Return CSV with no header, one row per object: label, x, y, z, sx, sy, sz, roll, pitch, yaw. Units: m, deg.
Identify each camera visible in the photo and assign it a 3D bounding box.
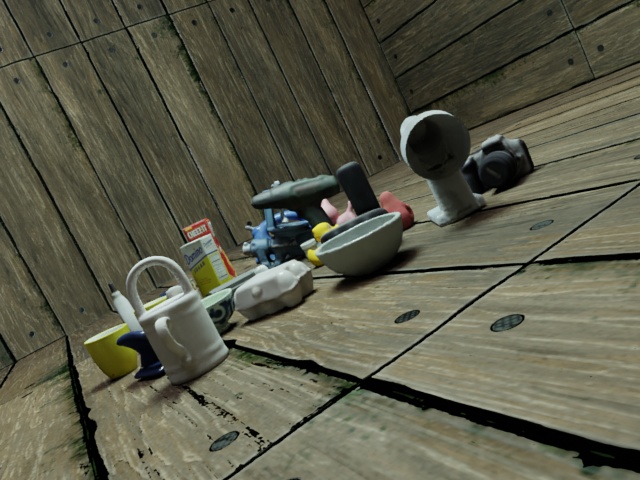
camera,0.354,-0.155,1.191,0.142,0.101,0.137,-22,8,32

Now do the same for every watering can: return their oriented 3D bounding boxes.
watering can,-0.234,0.118,0.903,0.101,0.194,0.172,-29,7,-22

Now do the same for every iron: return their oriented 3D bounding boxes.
iron,-0.087,-0.026,1.685,0.258,0.141,0.118,-26,7,-2

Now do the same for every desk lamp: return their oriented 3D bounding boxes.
desk lamp,0.221,-0.139,1.083,0.118,0.213,0.203,-26,7,3

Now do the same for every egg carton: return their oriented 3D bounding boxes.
egg carton,-0.088,0.094,1.071,0.150,0.069,0.107,-22,8,29

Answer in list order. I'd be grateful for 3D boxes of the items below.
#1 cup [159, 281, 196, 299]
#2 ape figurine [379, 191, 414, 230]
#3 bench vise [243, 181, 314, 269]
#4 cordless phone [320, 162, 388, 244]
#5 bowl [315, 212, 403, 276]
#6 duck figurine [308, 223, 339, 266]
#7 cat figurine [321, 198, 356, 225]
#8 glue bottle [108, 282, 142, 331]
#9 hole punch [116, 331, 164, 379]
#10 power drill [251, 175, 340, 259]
cup,-0.338,0.158,1.417,0.092,0.095,0.117,-29,7,-23
ape figurine,0.162,-0.065,1.257,0.078,0.092,0.076,-26,7,3
bench vise,-0.123,-0.035,1.553,0.207,0.220,0.121,-28,7,-13
cordless phone,0.057,-0.049,1.132,0.147,0.185,0.094,-26,7,4
bowl,0.080,0.017,1.007,0.167,0.075,0.167,-26,7,4
duck figurine,0.012,0.005,1.314,0.105,0.086,0.077,-28,7,-16
cat figurine,0.044,-0.064,1.588,0.127,0.118,0.067,-23,8,23
glue bottle,-0.500,0.186,1.473,0.037,0.173,0.078,-30,8,-27
hole punch,-0.297,0.189,1.036,0.108,0.091,0.101,-20,9,42
power drill,-0.038,-0.064,1.499,0.229,0.208,0.075,-26,7,-3
